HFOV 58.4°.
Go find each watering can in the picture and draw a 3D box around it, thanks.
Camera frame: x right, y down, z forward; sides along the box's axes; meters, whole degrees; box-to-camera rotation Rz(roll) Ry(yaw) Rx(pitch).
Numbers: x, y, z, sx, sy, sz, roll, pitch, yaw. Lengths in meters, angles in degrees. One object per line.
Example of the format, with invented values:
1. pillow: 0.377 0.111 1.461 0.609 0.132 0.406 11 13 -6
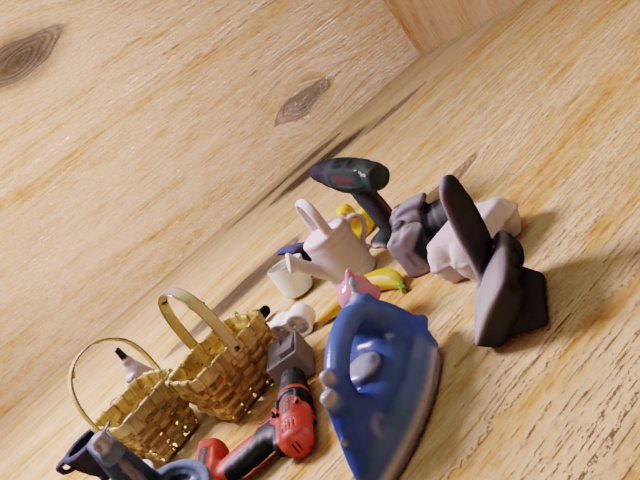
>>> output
1. watering can: 0.011 0.004 1.119 0.173 0.194 0.100 -47 17 -29

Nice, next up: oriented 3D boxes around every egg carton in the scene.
1. egg carton: 0.231 -0.001 0.861 0.150 0.069 0.107 -46 17 -27

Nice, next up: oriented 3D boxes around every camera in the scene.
1. camera: 0.191 -0.029 0.978 0.136 0.101 0.143 -29 18 32

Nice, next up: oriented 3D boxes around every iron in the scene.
1. iron: 0.051 0.158 0.673 0.118 0.141 0.258 -30 17 30

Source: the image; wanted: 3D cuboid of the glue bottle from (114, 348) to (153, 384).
1. glue bottle: -0.373 0.292 1.210 0.037 0.173 0.078 -28 18 33

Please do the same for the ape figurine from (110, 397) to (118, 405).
1. ape figurine: -0.407 0.371 1.216 0.076 0.092 0.077 -38 15 0

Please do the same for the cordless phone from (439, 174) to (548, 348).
1. cordless phone: 0.185 0.020 0.680 0.094 0.185 0.147 -31 17 26

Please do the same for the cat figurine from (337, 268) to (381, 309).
1. cat figurine: 0.068 0.098 0.858 0.067 0.118 0.127 -38 15 3

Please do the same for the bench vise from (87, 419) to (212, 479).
1. bench vise: -0.217 0.313 0.691 0.207 0.220 0.122 -27 19 38

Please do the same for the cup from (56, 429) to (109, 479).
1. cup: -0.439 0.431 1.108 0.118 0.095 0.091 -39 15 -4

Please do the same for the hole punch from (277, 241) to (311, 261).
1. hole punch: -0.036 0.028 1.360 0.101 0.091 0.108 -46 17 -26

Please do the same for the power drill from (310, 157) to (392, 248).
1. power drill: 0.087 -0.084 1.172 0.076 0.208 0.229 -44 16 -21

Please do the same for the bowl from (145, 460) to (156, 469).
1. bowl: -0.289 0.415 0.844 0.167 0.075 0.167 -35 15 12

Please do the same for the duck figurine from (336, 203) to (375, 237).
1. duck figurine: 0.076 -0.048 1.332 0.077 0.086 0.105 -20 24 50
